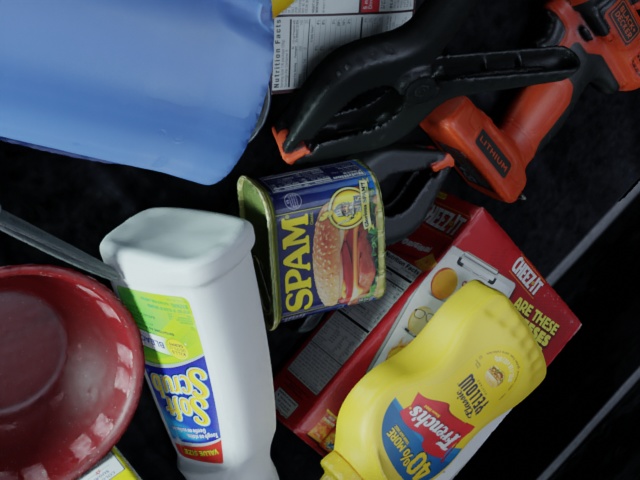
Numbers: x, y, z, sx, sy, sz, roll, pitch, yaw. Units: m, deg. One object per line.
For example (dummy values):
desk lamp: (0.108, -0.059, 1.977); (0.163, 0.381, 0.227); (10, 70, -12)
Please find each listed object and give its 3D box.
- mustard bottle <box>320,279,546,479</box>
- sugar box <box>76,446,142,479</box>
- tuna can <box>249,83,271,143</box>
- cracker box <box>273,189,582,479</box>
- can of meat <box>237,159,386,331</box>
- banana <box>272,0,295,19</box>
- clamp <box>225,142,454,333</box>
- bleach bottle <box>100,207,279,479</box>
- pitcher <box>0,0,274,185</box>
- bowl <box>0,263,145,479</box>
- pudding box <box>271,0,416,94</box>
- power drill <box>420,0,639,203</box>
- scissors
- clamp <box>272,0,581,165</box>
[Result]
mustard bottle: (0.069, 0.121, 0.752); (0.191, 0.058, 0.096); (-40, 123, -12)
sugar box: (-0.113, 0.197, 0.691); (0.048, 0.176, 0.093); (-35, 123, -15)
tuna can: (-0.073, -0.094, 0.667); (0.086, 0.034, 0.086); (-2, 112, -4)
cracker box: (0.080, 0.092, 0.828); (0.213, 0.072, 0.164); (-50, 126, -5)
can of meat: (-0.005, 0.001, 0.713); (0.083, 0.057, 0.102); (-12, 117, -20)
banana: (-0.011, -0.219, 0.601); (0.069, 0.037, 0.198); (3, 111, 5)
clamp: (0.016, -0.024, 0.765); (0.171, 0.039, 0.120); (-42, 128, -9)
bleach bottle: (-0.070, 0.103, 0.726); (0.068, 0.103, 0.251); (-41, 129, -42)
pitcher: (-0.155, -0.106, 0.528); (0.242, 0.145, 0.149); (9, 106, -24)
bowl: (-0.195, 0.082, 0.671); (0.161, 0.055, 0.162); (-11, 115, -26)
pudding box: (0.009, -0.147, 0.710); (0.113, 0.039, 0.090); (-8, 115, -25)
power drill: (0.157, -0.136, 0.790); (0.187, 0.057, 0.184); (-47, 122, -5)
scissors: (-0.205, -0.033, 0.613); (0.016, 0.096, 0.201); (-45, 142, 20)
clamp: (0.060, -0.116, 0.682); (0.210, 0.036, 0.164); (-25, 146, 6)
